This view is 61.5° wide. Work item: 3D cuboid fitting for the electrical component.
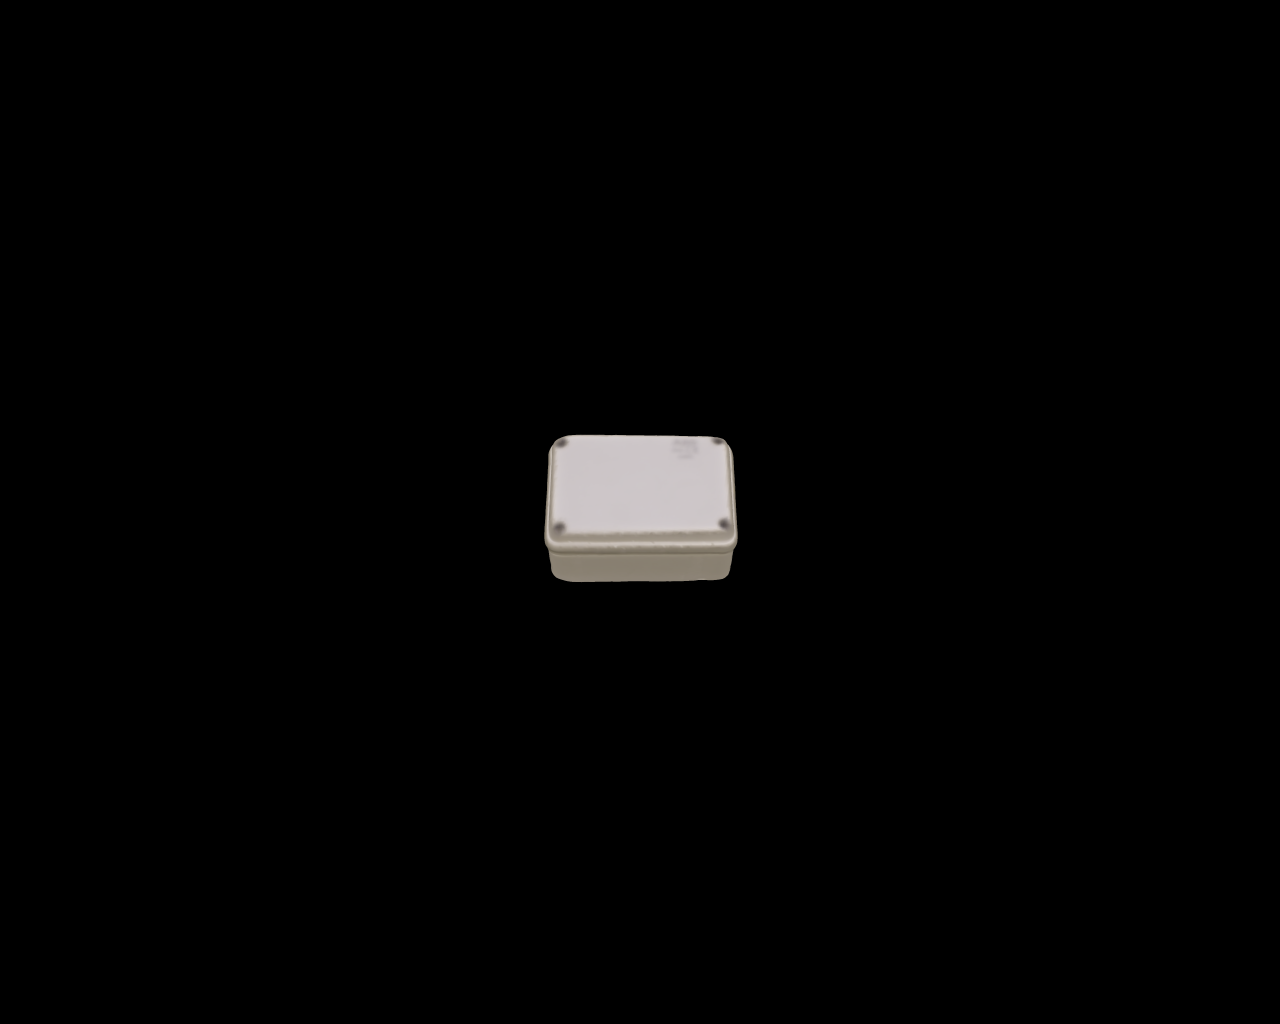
[{"bbox_3d":[0.001,-0.003,0.650,0.113,0.078,0.057,0,-32,0],"label":"electrical component"}]
